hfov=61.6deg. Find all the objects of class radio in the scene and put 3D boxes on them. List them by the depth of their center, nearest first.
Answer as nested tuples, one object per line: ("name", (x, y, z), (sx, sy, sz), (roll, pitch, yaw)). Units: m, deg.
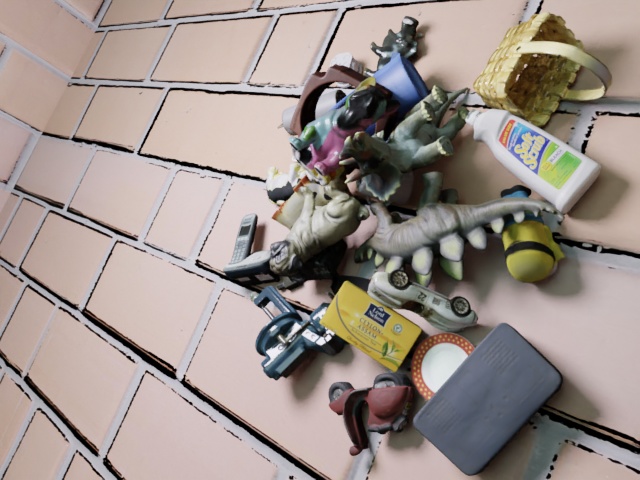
("radio", (0.274, 0.257, 0.871), (0.131, 0.073, 0.229), (43, 99, 28))

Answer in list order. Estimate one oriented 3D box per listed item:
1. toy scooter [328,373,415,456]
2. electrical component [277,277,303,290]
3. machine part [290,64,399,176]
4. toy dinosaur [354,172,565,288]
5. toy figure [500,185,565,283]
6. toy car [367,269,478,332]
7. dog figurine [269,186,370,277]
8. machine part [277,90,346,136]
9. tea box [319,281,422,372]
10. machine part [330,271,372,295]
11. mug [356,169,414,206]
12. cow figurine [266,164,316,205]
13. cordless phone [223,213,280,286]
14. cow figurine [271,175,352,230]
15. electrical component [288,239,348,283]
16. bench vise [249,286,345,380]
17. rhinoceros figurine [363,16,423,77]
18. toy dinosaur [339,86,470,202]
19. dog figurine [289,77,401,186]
("toy scooter", (0.094, 0.322, 0.990), (0.184, 0.075, 0.135), (-20, 58, 32))
("electrical component", (-0.065, 0.081, 1.261), (0.094, 0.021, 0.063), (-29, 54, 25))
("machine part", (0.052, -0.258, 1.164), (0.201, 0.087, 0.201), (31, 121, 10))
("toy dinosaur", (0.219, -0.017, 1.003), (0.471, 0.105, 0.198), (-28, 53, 46))
("toy figure", (0.353, -0.010, 0.940), (0.082, 0.089, 0.180), (133, 137, -56))
("toy car", (0.184, 0.112, 0.962), (0.202, 0.073, 0.056), (24, 64, 2))
("dog figurine", (-0.002, -0.002, 1.102), (0.173, 0.121, 0.190), (1, 59, 41))
("machine part", (-0.011, -0.323, 1.376), (0.243, 0.079, 0.079), (-10, 63, 32))
("tea box", (0.096, 0.161, 1.017), (0.170, 0.068, 0.098), (30, 90, 8))
("machine part", (0.081, 0.108, 1.128), (0.139, 0.039, 0.084), (16, 84, 39))
("mug", (0.129, -0.117, 1.144), (0.109, 0.107, 0.081), (119, 154, -50))
("cow figurine", (-0.063, -0.135, 1.332), (0.168, 0.068, 0.098), (0, 74, 41))
("cordless phone", (-0.153, 0.013, 1.323), (0.147, 0.088, 0.184), (-11, 58, 34))
("cow figurine", (-0.007, -0.086, 1.243), (0.195, 0.127, 0.085), (-46, 10, 29))
("electrical component", (-0.007, 0.028, 1.192), (0.115, 0.058, 0.134), (-8, 39, 32))
("bench vise", (-0.066, 0.172, 1.157), (0.223, 0.128, 0.241), (-51, 52, 3))
("rhinoceros figurine", (0.180, -0.449, 1.294), (0.112, 0.073, 0.190), (15, 79, 42))
("toy dinosaur", (0.185, -0.197, 1.068), (0.192, 0.405, 0.131), (-31, 94, 38))
("dog figurine", (0.053, -0.220, 1.076), (0.219, 0.191, 0.108), (-42, 83, -3))
